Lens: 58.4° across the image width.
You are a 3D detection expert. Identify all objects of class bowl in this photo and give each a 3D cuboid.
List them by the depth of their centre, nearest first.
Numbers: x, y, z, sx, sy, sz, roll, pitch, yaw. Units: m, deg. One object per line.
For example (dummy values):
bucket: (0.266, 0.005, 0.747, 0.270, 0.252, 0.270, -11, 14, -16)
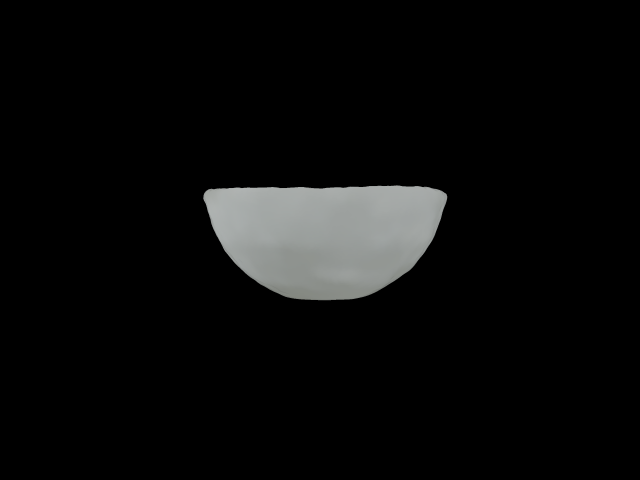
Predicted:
bowl: (0.004, 0.001, 0.400, 0.167, 0.075, 0.167, 0, 3, 0)
